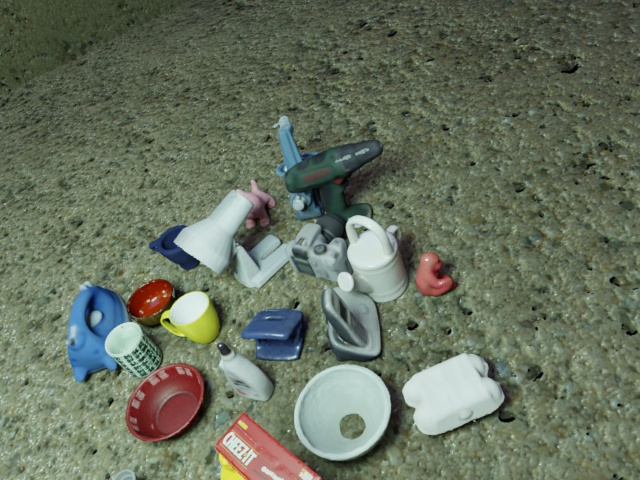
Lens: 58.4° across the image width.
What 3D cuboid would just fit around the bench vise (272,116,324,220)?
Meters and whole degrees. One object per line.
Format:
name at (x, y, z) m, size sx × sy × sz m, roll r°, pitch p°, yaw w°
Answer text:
bench vise at (-0.042, -0.170, 1.342) m, size 0.121 × 0.220 × 0.207 m, roll -24°, pitch 44°, yaw 0°

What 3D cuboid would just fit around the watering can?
watering can at (0.102, 0.033, 1.108) m, size 0.100 × 0.194 × 0.173 m, roll 1°, pitch 49°, yaw 24°

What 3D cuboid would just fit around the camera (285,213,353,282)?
camera at (0.011, 0.004, 1.241) m, size 0.142 × 0.101 × 0.137 m, roll 13°, pitch 55°, yaw 32°

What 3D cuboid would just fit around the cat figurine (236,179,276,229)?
cat figurine at (-0.165, -0.091, 1.393) m, size 0.067 × 0.118 × 0.128 m, roll -7°, pitch 47°, yaw 17°

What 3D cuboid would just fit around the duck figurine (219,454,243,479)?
duck figurine at (-0.141, 0.377, 0.962) m, size 0.077 × 0.086 × 0.104 m, roll -8°, pitch 46°, yaw 16°

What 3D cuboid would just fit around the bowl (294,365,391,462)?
bowl at (0.045, 0.300, 0.965) m, size 0.167 × 0.075 × 0.167 m, roll -12°, pitch 45°, yaw 12°

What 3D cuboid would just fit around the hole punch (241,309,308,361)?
hole punch at (-0.090, 0.175, 1.128) m, size 0.108 × 0.091 × 0.101 m, roll -3°, pitch 48°, yaw 20°

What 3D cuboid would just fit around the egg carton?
egg carton at (0.217, 0.254, 0.940) m, size 0.150 × 0.070 × 0.107 m, roll -24°, pitch 44°, yaw 0°

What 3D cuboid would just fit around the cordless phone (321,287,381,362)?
cordless phone at (0.046, 0.127, 1.049) m, size 0.094 × 0.185 × 0.147 m, roll -15°, pitch 45°, yaw 9°

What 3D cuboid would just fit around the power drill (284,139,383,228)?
power drill at (0.047, -0.119, 1.265) m, size 0.229 × 0.209 × 0.075 m, roll -10°, pitch 46°, yaw 14°

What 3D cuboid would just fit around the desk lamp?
desk lamp at (-0.185, 0.008, 1.238) m, size 0.203 × 0.214 × 0.117 m, roll -44°, pitch 47°, yaw -19°

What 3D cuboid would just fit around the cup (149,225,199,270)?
cup at (-0.340, 0.028, 1.370) m, size 0.117 × 0.095 × 0.091 m, roll -10°, pitch 46°, yaw 14°

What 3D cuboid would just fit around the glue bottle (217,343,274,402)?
glue bottle at (-0.147, 0.234, 1.037) m, size 0.078 × 0.173 × 0.037 m, roll 3°, pitch 50°, yaw 25°

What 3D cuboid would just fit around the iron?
iron at (-0.502, 0.174, 1.266) m, size 0.118 × 0.142 × 0.258 m, roll -20°, pitch 44°, yaw 4°

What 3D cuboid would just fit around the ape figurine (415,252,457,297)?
ape figurine at (0.217, 0.061, 1.107) m, size 0.076 × 0.092 × 0.077 m, roll -17°, pitch 44°, yaw 7°
